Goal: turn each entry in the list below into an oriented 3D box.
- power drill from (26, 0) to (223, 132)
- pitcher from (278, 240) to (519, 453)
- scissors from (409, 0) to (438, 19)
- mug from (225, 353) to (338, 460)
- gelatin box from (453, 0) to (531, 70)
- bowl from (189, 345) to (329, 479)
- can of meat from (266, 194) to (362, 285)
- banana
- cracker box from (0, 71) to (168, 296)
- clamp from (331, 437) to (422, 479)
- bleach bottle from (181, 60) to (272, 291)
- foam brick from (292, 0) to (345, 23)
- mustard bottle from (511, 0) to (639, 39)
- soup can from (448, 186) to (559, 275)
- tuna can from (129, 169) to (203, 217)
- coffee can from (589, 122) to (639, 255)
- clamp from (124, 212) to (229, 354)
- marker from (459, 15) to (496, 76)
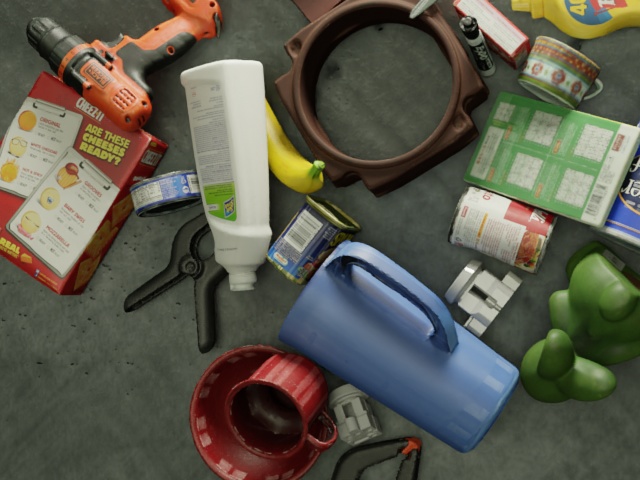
[{"bbox_3d":[-0.220,-0.237,1.233,0.184,0.057,0.187,42,76,11],"label":"power drill"},{"bbox_3d":[0.088,0.111,1.132,0.243,0.149,0.145,34,95,9],"label":"pitcher"},{"bbox_3d":[0.160,-0.322,1.138,0.201,0.016,0.096,-29,91,-9],"label":"scissors"},{"bbox_3d":[-0.031,0.177,1.117,0.117,0.081,0.093,33,119,8],"label":"mug"},{"bbox_3d":[0.187,-0.229,1.159,0.089,0.073,0.030,44,98,11],"label":"gelatin box"},{"bbox_3d":[-0.063,0.198,1.205,0.162,0.055,0.162,-1,87,13],"label":"bowl"},{"bbox_3d":[-0.008,0.001,1.180,0.057,0.102,0.084,40,98,13],"label":"can of meat"},{"bbox_3d":[-0.041,-0.106,1.197,0.198,0.037,0.070,49,136,43],"label":"banana"},{"bbox_3d":[-0.306,-0.065,1.268,0.164,0.072,0.214,32,93,12],"label":"cracker box"},{"bbox_3d":[0.043,0.304,1.185,0.210,0.036,0.164,-41,81,12],"label":"clamp"},{"bbox_3d":[-0.100,-0.069,1.194,0.103,0.067,0.251,-3,91,51],"label":"bleach bottle"},{"bbox_3d":[0.010,-0.281,1.214,0.078,0.053,0.051,-39,80,8],"label":"foam brick"},{"bbox_3d":[0.302,-0.266,1.142,0.192,0.058,0.096,-4,86,13],"label":"mustard bottle"},{"bbox_3d":[0.196,-0.011,1.149,0.102,0.068,0.068,21,92,14],"label":"soup can"},{"bbox_3d":[-0.174,-0.053,1.229,0.086,0.086,0.034,-16,85,12],"label":"tuna can"},{"bbox_3d":[0.354,-0.054,1.096,0.103,0.102,0.140,25,93,13],"label":"coffee can"},{"bbox_3d":[-0.139,0.043,1.240,0.120,0.039,0.171,35,95,8],"label":"clamp"},{"bbox_3d":[0.168,-0.207,1.137,0.020,0.121,0.020,-5,74,18],"label":"marker"}]
